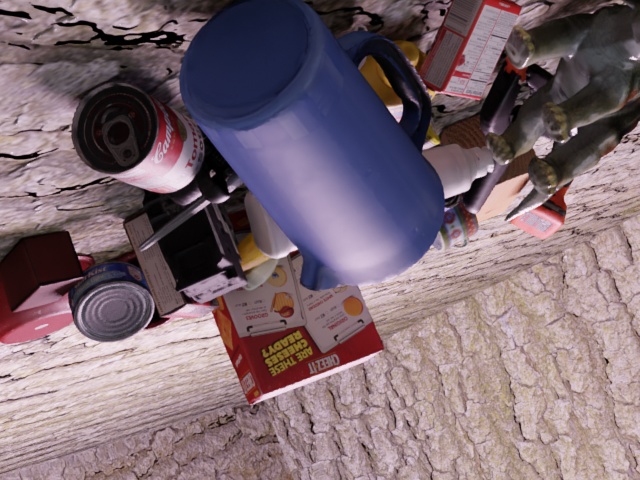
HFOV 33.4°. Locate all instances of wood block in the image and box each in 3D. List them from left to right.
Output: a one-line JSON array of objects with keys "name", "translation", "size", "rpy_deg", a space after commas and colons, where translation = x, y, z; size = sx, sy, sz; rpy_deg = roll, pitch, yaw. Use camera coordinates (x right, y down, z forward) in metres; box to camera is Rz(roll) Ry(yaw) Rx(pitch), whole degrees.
[{"name": "wood block", "translation": [0.198, -0.085, 1.346], "size": [0.090, 0.090, 0.206], "rpy_deg": [-22, 169, -7]}]

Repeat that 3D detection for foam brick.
[{"name": "foam brick", "translation": [-0.281, 0.032, 1.072], "size": [0.052, 0.051, 0.078], "rpy_deg": [-14, 166, -41]}]

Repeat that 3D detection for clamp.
[{"name": "clamp", "translation": [-0.083, -0.075, 0.919], "size": [0.120, 0.039, 0.172], "rpy_deg": [-44, -161, -20]}, {"name": "clamp", "translation": [0.211, -0.117, 1.155], "size": [0.164, 0.036, 0.210], "rpy_deg": [-33, 145, 0]}]

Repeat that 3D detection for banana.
[{"name": "banana", "translation": [-0.006, -0.012, 1.149], "size": [0.198, 0.069, 0.037], "rpy_deg": [-11, 133, 0]}]

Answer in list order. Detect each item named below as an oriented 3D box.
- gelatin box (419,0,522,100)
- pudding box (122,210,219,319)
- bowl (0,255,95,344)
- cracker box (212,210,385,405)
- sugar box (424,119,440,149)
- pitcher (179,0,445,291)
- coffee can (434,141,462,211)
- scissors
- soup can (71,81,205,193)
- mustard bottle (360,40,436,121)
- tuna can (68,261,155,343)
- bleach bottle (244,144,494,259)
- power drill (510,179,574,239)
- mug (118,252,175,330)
[{"name": "gelatin box", "translation": [0.124, -0.164, 0.888], "size": [0.073, 0.030, 0.089], "rpy_deg": [-5, 123, -56]}, {"name": "pudding box", "translation": [-0.156, 0.027, 1.126], "size": [0.039, 0.113, 0.090], "rpy_deg": [-28, 168, 11]}, {"name": "bowl", "translation": [-0.318, 0.073, 1.182], "size": [0.162, 0.055, 0.162], "rpy_deg": [-22, 169, -5]}, {"name": "cracker box", "translation": [-0.044, 0.065, 1.257], "size": [0.164, 0.214, 0.072], "rpy_deg": [-18, 167, -22]}, {"name": "sugar box", "translation": [0.033, -0.091, 1.121], "size": [0.176, 0.048, 0.093], "rpy_deg": [-22, 169, 15]}, {"name": "pitcher", "translation": [0.003, -0.080, 0.797], "size": [0.145, 0.149, 0.242], "rpy_deg": [-18, 148, 15]}, {"name": "coffee can", "translation": [0.078, -0.053, 1.229], "size": [0.141, 0.103, 0.102], "rpy_deg": [-31, 166, 37]}, {"name": "scissors", "translation": [-0.080, -0.051, 1.004], "size": [0.202, 0.016, 0.096], "rpy_deg": [-42, 164, 3]}, {"name": "soup can", "translation": [-0.135, -0.075, 0.811], "size": [0.068, 0.068, 0.102], "rpy_deg": [-25, 169, 11]}, {"name": "mustard bottle", "translation": [0.056, -0.128, 0.957], "size": [0.096, 0.058, 0.192], "rpy_deg": [-15, 167, -14]}, {"name": "tuna can", "translation": [-0.215, 0.065, 1.103], "size": [0.086, 0.034, 0.086], "rpy_deg": [-12, 130, -15]}, {"name": "bleach bottle", "translation": [0.057, -0.048, 1.055], "size": [0.250, 0.068, 0.103], "rpy_deg": [-16, -172, -13]}, {"name": "power drill", "translation": [0.305, -0.098, 1.341], "size": [0.187, 0.057, 0.184], "rpy_deg": [-64, 174, -10]}, {"name": "mug", "translation": [-0.192, 0.064, 1.265], "size": [0.117, 0.093, 0.081], "rpy_deg": [12, 173, 1]}]
